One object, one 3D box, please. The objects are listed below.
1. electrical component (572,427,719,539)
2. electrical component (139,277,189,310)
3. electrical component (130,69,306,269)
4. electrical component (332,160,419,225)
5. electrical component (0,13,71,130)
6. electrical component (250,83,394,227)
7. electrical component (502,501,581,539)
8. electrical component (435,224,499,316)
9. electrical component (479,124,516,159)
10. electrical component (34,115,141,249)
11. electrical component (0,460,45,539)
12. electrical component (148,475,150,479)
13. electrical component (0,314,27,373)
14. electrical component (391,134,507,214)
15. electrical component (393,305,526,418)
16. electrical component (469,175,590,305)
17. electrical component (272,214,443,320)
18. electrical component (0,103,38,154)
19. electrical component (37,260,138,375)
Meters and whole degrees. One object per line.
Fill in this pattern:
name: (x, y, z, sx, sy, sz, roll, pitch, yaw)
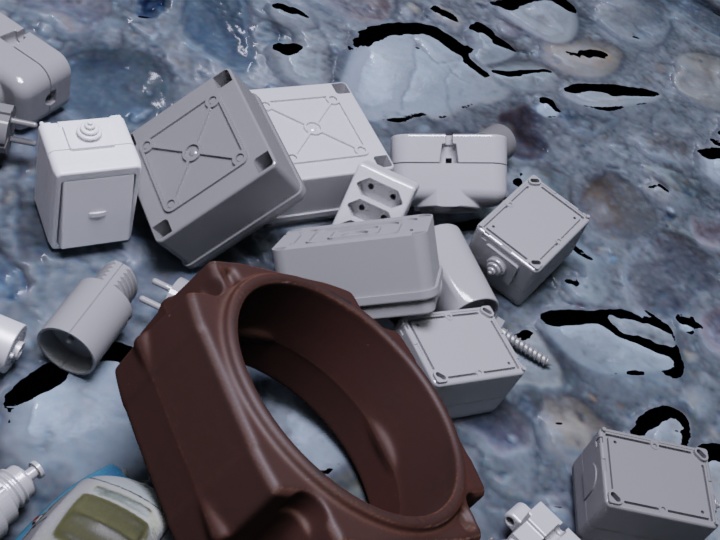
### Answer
electrical component: (0.199, 0.158, 0.741, 0.096, 0.061, 0.061, 13, 47, -8)
electrical component: (-0.115, 0.030, 0.756, 0.079, 0.043, 0.077, 25, 47, 3)
electrical component: (-0.112, -0.076, 0.806, 0.109, 0.056, 0.108, -33, 58, 8)
electrical component: (0.009, -0.040, 0.846, 0.047, 0.083, 0.075, 25, 12, 3)
electrical component: (-0.287, -0.158, 0.856, 0.095, 0.053, 0.059, 34, 48, 12)
electrical component: (-0.044, -0.097, 0.884, 0.109, 0.056, 0.108, -10, 54, -26)
electrical component: (0.110, 0.188, 0.695, 0.066, 0.048, 0.055, 43, 43, 19)
electrical component: (0.058, 0.008, 0.836, 0.079, 0.043, 0.077, -7, 53, -24)
electrical component: (0.110, -0.105, 0.957, 0.044, 0.044, 0.065, 40, 44, 17)
electrical component: (-0.196, -0.065, 0.775, 0.062, 0.096, 0.061, -10, 54, -26)
electrical component: (-0.219, 0.139, 0.627, 0.040, 0.040, 0.078, 39, 49, 16)
electrical component: (-0.108, 0.116, 0.670, 0.043, 0.062, 0.043, 10, 48, -11)
electrical component: (-0.252, 0.041, 0.702, 0.065, 0.044, 0.044, 23, 46, -5)
electrical component: (0.073, -0.079, 0.891, 0.095, 0.054, 0.059, 1, 87, 4)
electrical component: (0.068, 0.070, 0.778, 0.096, 0.061, 0.061, -4, 52, -32)
electrical component: (0.131, -0.019, 0.878, 0.062, 0.061, 0.096, 39, 57, 16)
electrical component: (0.000, 0.000, 0.772, 0.113, 0.057, 0.078, -6, 13, 9)
electrical component: (-0.281, -0.109, 0.806, 0.077, 0.065, 0.047, 10, 48, -10)
electrical component: (-0.180, 0.028, 0.736, 0.043, 0.043, 0.081, 25, 47, 3)
